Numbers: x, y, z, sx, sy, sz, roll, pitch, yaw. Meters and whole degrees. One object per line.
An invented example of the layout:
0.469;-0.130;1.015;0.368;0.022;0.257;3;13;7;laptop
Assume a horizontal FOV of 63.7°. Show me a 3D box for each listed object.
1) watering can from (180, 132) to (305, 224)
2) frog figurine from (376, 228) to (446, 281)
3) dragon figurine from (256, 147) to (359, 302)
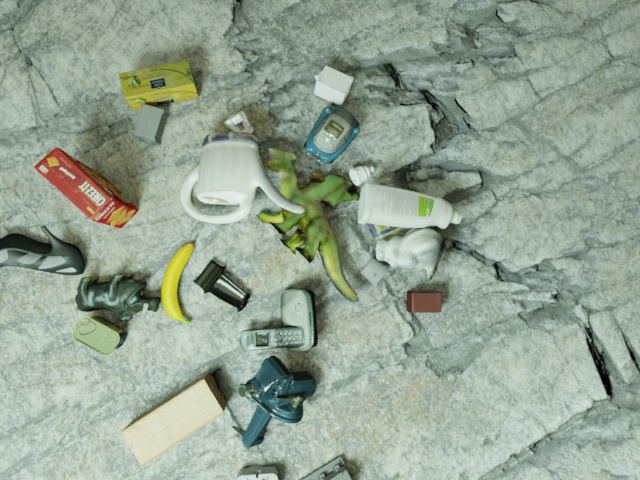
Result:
-0.182;-0.149;1.214;0.347;0.103;0.227;0;77;24;watering can
0.224;0.018;1.277;0.160;0.120;0.140;23;49;5;frog figurine
0.004;-0.064;1.273;0.410;0.121;0.245;43;73;-3;dragon figurine
